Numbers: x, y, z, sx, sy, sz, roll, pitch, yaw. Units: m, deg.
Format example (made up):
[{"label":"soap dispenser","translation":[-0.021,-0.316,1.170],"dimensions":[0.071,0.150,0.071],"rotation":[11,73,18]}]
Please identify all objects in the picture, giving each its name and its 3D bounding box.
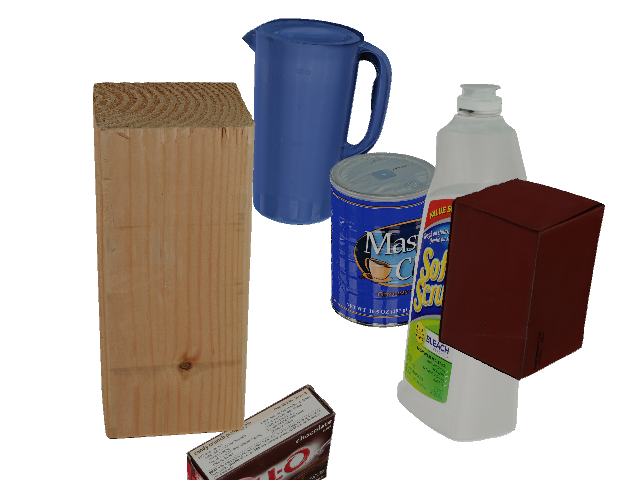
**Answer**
[{"label":"bleach bottle","translation":[0.105,0.012,0.776],"dimensions":[0.068,0.251,0.103],"rotation":[-6,16,-23]},{"label":"pudding box","translation":[-0.045,0.169,0.800],"dimensions":[0.113,0.090,0.039],"rotation":[-28,56,-28]},{"label":"foam brick","translation":[0.094,0.017,0.507],"dimensions":[0.052,0.078,0.051],"rotation":[-18,31,-40]},{"label":"pitcher","translation":[-0.013,-0.146,1.324],"dimensions":[0.144,0.243,0.149],"rotation":[-9,28,-29]},{"label":"coffee can","translation":[0.060,-0.002,1.036],"dimensions":[0.103,0.140,0.103],"rotation":[0,27,0]},{"label":"wood block","translation":[-0.094,0.012,0.670],"dimensions":[0.090,0.206,0.090],"rotation":[-2,25,-12]}]
